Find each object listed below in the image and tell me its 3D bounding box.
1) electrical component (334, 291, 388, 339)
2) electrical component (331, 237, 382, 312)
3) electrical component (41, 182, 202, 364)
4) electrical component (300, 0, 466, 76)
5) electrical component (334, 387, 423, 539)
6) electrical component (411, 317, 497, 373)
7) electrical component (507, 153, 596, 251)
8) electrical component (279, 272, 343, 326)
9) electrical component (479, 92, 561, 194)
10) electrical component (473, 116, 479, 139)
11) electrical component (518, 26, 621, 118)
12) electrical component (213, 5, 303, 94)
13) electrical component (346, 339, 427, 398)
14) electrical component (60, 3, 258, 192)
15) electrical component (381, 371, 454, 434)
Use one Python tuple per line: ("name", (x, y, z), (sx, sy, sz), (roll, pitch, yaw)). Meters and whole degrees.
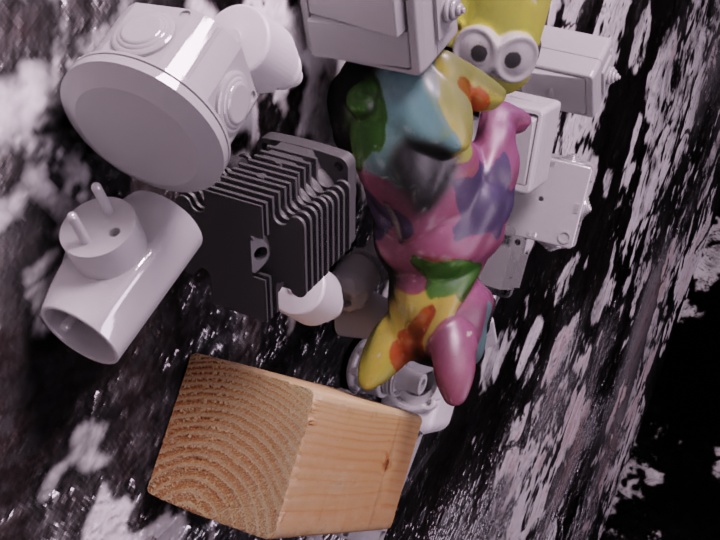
("electrical component", (0.019, 0.039, 0.826), (0.044, 0.065, 0.044), (-48, 147, -46))
("electrical component", (0.000, 0.000, 0.798), (0.061, 0.035, 0.035), (-59, 153, -34))
("electrical component", (-0.119, -0.008, 0.513), (0.077, 0.044, 0.079), (-59, 153, -30))
("electrical component", (0.015, -0.158, 0.643), (0.061, 0.096, 0.061), (-53, 149, -37))
("electrical component", (-0.003, 0.163, 0.875), (0.108, 0.056, 0.108), (-68, 156, -11))
("electrical component", (0.065, 0.040, 0.902), (0.083, 0.047, 0.075), (-22, 142, -3))
("electrical component", (0.182, -0.073, 1.078), (0.048, 0.100, 0.099), (-32, 136, -75))
("electrical component", (-0.031, 0.018, 0.733), (0.040, 0.040, 0.078), (-70, 157, -8))
("electrical component", (0.142, -0.113, 1.003), (0.061, 0.062, 0.096), (-33, 135, -56))
("electrical component", (0.089, -0.100, 0.917), (0.043, 0.043, 0.062), (-36, 136, -55))
("electrical component", (0.203, -0.189, 1.042), (0.061, 0.096, 0.061), (-61, 155, -25))
("electrical component", (-0.053, -0.116, 0.591), (0.078, 0.040, 0.040), (16, 91, -67))
("electrical component", (0.023, 0.083, 0.871), (0.048, 0.062, 0.048), (-47, 146, -46))
("electrical component", (-0.090, -0.077, 0.489), (0.080, 0.080, 0.051), (75, 33, -51))
("electrical component", (0.057, 0.097, 0.967), (0.059, 0.054, 0.095), (9, 97, -67))
